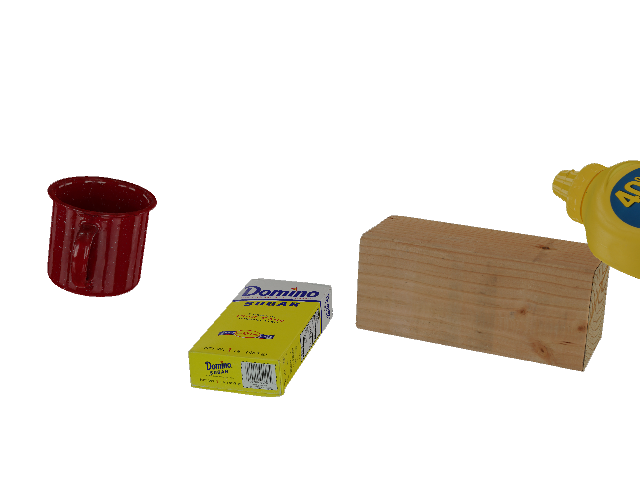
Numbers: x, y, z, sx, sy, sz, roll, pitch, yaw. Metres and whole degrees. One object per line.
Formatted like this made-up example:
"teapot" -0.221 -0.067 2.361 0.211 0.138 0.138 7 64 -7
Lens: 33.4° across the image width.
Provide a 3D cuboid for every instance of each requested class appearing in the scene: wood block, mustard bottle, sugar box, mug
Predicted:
"wood block" 0.144 0.042 0.954 0.206 0.090 0.090 9 18 22
"mustard bottle" 0.224 -0.006 0.659 0.096 0.058 0.192 -29 38 -30
"sugar box" -0.055 0.091 1.062 0.093 0.048 0.176 5 25 15
"mug" -0.194 0.002 0.922 0.093 0.081 0.117 9 21 -4
